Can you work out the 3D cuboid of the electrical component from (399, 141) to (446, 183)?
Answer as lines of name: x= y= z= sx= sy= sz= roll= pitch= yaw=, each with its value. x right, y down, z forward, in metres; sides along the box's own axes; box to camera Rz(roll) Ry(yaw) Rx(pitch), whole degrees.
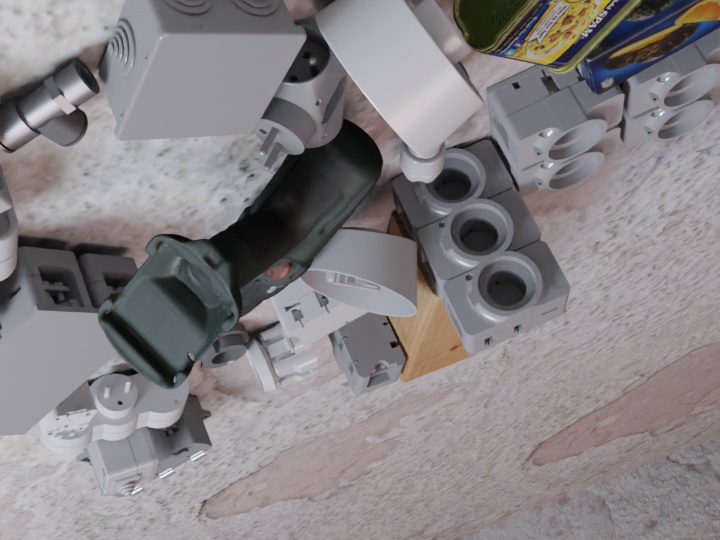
electrical component: x=0.049 y=-0.094 z=0.819 sx=0.035 sy=0.035 sz=0.061 roll=-20 pitch=155 yaw=-12

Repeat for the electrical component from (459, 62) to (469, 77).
electrical component: x=0.047 y=-0.126 z=0.742 sx=0.046 sy=0.040 sz=0.040 roll=-33 pitch=157 yaw=34

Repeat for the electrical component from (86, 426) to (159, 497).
electrical component: x=-0.228 y=0.171 z=1.036 sx=0.061 sy=0.096 sz=0.061 roll=-15 pitch=156 yaw=-25

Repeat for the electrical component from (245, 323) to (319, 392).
electrical component: x=-0.078 y=0.084 z=1.052 sx=0.057 sy=0.058 sz=0.078 roll=-23 pitch=158 yaw=-11

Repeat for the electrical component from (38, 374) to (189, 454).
electrical component: x=-0.224 y=0.119 z=0.984 sx=0.138 sy=0.052 sz=0.073 roll=-14 pitch=155 yaw=-24

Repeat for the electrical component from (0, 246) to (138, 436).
electrical component: x=-0.254 y=0.055 z=0.802 sx=0.186 sy=0.060 sz=0.105 roll=-38 pitch=154 yaw=29

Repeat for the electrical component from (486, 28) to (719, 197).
electrical component: x=0.200 y=-0.133 z=0.852 sx=0.186 sy=0.060 sz=0.105 roll=-25 pitch=158 yaw=1

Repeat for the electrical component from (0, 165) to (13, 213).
electrical component: x=-0.248 y=-0.049 z=0.598 sx=0.077 sy=0.047 sz=0.065 roll=-26 pitch=158 yaw=3

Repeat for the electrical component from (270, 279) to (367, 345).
electrical component: x=-0.030 y=0.018 z=0.956 sx=0.089 sy=0.055 sz=0.050 roll=-30 pitch=157 yaw=11

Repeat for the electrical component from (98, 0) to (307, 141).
electrical component: x=-0.091 y=-0.119 z=0.600 sx=0.100 sy=0.048 sz=0.099 roll=-8 pitch=152 yaw=-35

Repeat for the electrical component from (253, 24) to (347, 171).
electrical component: x=-0.043 y=-0.099 z=0.670 sx=0.077 sy=0.043 sz=0.079 roll=81 pitch=33 yaw=-67

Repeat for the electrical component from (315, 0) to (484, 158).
electrical component: x=0.030 y=-0.127 z=0.638 sx=0.060 sy=0.108 sz=0.108 roll=-37 pitch=155 yaw=13

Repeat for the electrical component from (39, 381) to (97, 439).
electrical component: x=-0.253 y=0.104 z=0.908 sx=0.042 sy=0.063 sz=0.081 roll=-9 pitch=153 yaw=-35

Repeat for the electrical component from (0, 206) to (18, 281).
electrical component: x=-0.259 y=-0.017 z=0.648 sx=0.095 sy=0.053 sz=0.059 roll=-14 pitch=155 yaw=-26

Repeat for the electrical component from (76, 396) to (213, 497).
electrical component: x=-0.219 y=0.184 z=1.117 sx=0.121 sy=0.063 sz=0.079 roll=-30 pitch=157 yaw=12

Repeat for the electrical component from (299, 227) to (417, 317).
electrical component: x=0.000 y=0.000 z=0.868 sx=0.099 sy=0.064 sz=0.099 roll=6 pitch=174 yaw=1

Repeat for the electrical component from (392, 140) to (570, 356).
electrical component: x=0.097 y=-0.021 z=0.876 sx=0.089 sy=0.150 sz=0.061 roll=-24 pitch=158 yaw=-4

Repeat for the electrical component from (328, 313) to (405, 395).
electrical component: x=0.002 y=0.071 z=1.060 sx=0.050 sy=0.089 sz=0.055 roll=-18 pitch=157 yaw=-16
